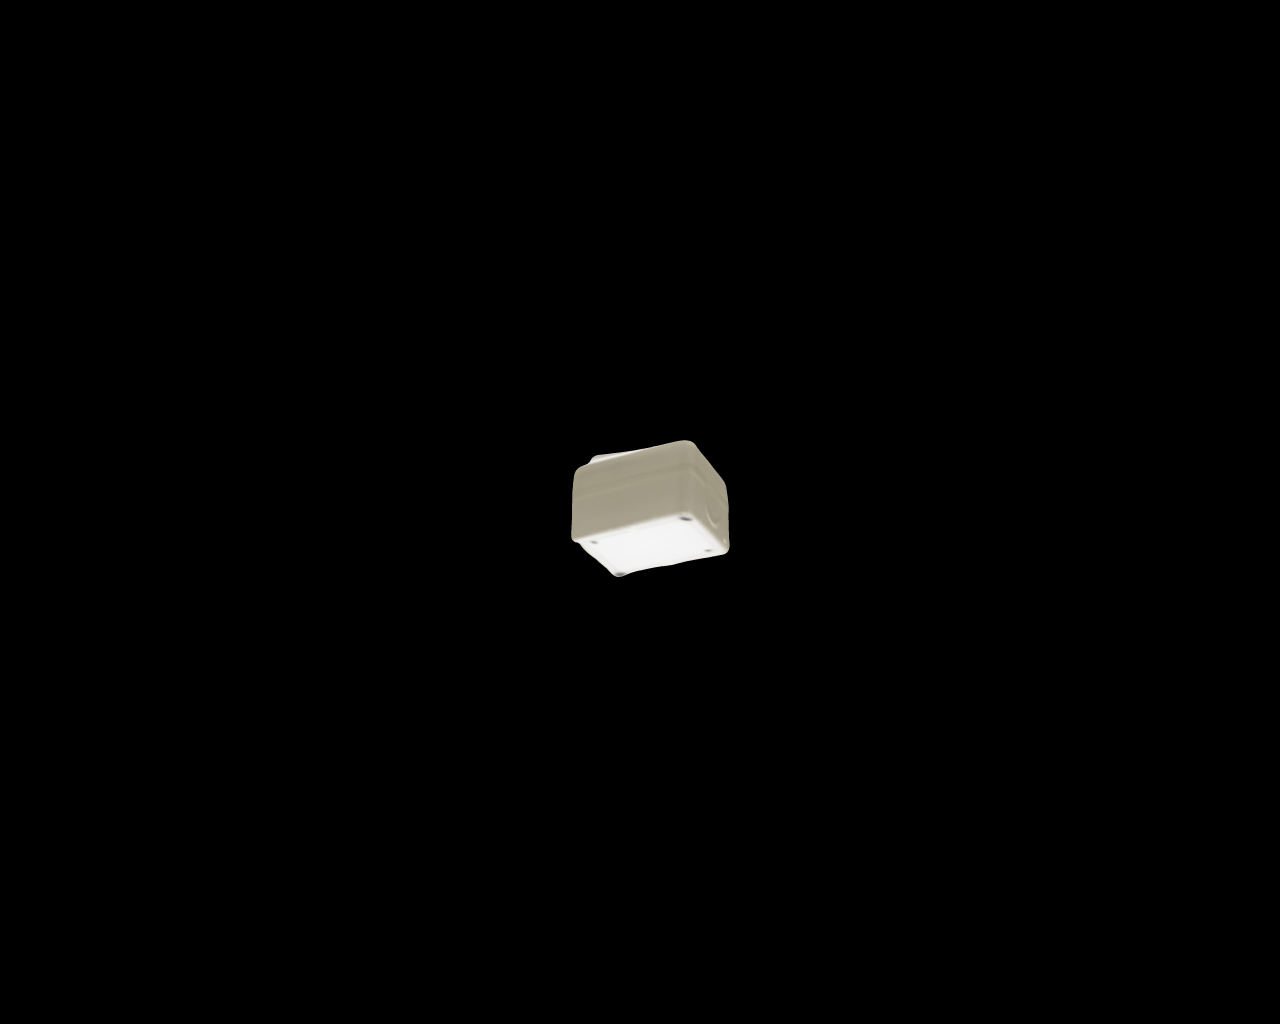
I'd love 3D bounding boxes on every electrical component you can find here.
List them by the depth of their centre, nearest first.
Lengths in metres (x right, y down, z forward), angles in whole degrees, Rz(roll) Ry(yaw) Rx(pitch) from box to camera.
[{"bbox_3d":[0.001,-0.003,0.650,0.096,0.061,0.061,-13,-32,22],"label":"electrical component"}]
